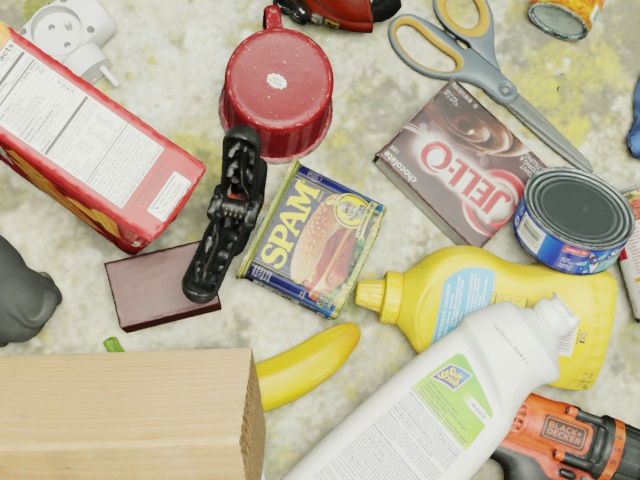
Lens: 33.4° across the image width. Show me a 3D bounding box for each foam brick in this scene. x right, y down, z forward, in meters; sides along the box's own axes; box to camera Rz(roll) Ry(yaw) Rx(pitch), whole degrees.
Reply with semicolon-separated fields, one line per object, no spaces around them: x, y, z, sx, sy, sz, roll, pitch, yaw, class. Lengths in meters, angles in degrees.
-0.118;0.035;0.807;0.078;0.053;0.051;-13;82;-7;foam brick

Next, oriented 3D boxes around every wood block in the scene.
-0.146;0.139;0.738;0.206;0.090;0.091;-3;39;5;wood block

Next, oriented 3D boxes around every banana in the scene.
-0.065;0.102;0.808;0.197;0.037;0.069;-3;84;-5;banana

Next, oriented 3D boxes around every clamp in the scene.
-0.064;-0.014;0.763;0.039;0.171;0.120;23;88;3;clamp

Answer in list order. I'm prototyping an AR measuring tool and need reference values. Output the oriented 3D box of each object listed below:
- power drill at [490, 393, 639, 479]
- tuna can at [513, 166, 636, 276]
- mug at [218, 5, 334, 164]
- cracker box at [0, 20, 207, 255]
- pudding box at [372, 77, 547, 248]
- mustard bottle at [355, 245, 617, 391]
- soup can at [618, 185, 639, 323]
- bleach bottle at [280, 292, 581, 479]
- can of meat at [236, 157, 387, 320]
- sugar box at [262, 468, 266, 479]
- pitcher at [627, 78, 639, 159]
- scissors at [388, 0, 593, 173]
0.181;0.218;0.798;0.184;0.057;0.187;20;77;3;power drill
0.189;-0.014;0.800;0.086;0.034;0.086;8;45;-8;tuna can
-0.033;-0.125;0.825;0.093;0.081;0.117;-1;81;-4;mug
-0.193;-0.075;0.745;0.213;0.164;0.072;35;79;-10;cracker box
0.112;-0.057;0.846;0.113;0.039;0.090;44;80;3;pudding box
0.122;0.055;0.815;0.191;0.058;0.096;9;107;-2;mustard bottle
0.266;0.008;0.832;0.068;0.068;0.102;-14;82;-6;soup can
0.087;0.136;0.767;0.251;0.068;0.102;-41;84;6;bleach bottle
-0.005;0.001;0.820;0.084;0.057;0.102;26;80;-2;can of meat
-0.121;0.216;0.782;0.176;0.048;0.093;-10;79;-9;sugar box
0.343;-0.116;0.769;0.145;0.243;0.149;23;85;-4;pitcher
0.153;-0.141;0.875;0.202;0.016;0.096;28;80;1;scissors
